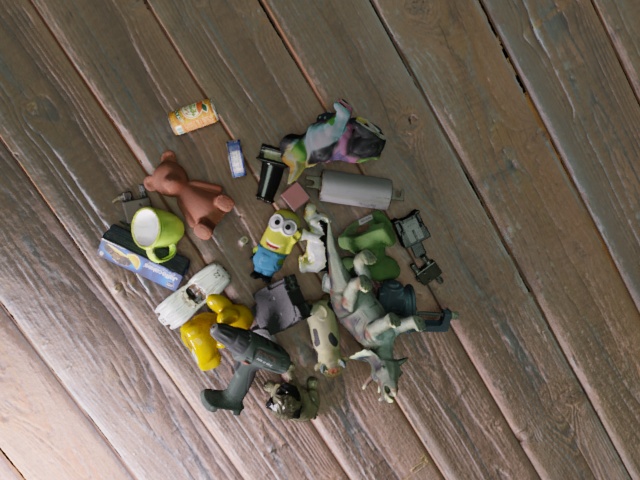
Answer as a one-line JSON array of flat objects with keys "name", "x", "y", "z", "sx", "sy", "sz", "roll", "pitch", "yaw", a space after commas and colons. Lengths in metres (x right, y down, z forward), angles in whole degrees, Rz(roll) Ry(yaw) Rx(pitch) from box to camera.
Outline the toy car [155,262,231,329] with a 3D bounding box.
[{"name": "toy car", "x": -0.305, "y": 0.133, "z": 1.291, "sx": 0.202, "sy": 0.056, "sz": 0.073, "roll": -39, "pitch": 100, "yaw": 1}]

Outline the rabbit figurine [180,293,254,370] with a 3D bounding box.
[{"name": "rabbit figurine", "x": -0.239, "y": 0.198, "z": 1.276, "sx": 0.173, "sy": 0.122, "sz": 0.162, "roll": -22, "pitch": 138, "yaw": -25}]

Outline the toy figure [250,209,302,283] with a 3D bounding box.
[{"name": "toy figure", "x": -0.109, "y": 0.010, "z": 1.282, "sx": 0.082, "sy": 0.089, "sz": 0.180, "roll": 18, "pitch": 105, "yaw": -21}]

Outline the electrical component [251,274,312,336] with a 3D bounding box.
[{"name": "electrical component", "x": -0.099, "y": 0.160, "z": 1.285, "sx": 0.134, "sy": 0.058, "sz": 0.115, "roll": -32, "pitch": 77, "yaw": 29}]

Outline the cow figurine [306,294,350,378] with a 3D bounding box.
[{"name": "cow figurine", "x": 0.017, "y": 0.240, "z": 1.304, "sx": 0.085, "sy": 0.127, "sz": 0.194, "roll": -12, "pitch": 97, "yaw": -1}]

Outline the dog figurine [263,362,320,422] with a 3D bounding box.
[{"name": "dog figurine", "x": -0.056, "y": 0.401, "z": 1.288, "sx": 0.172, "sy": 0.191, "sz": 0.121, "roll": 36, "pitch": 94, "yaw": -11}]

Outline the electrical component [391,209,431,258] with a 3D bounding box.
[{"name": "electrical component", "x": 0.230, "y": -0.009, "z": 1.328, "sx": 0.075, "sy": 0.048, "sz": 0.119, "roll": -22, "pitch": 98, "yaw": -2}]

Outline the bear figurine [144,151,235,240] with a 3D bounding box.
[{"name": "bear figurine", "x": -0.301, "y": -0.107, "z": 1.222, "sx": 0.195, "sy": 0.132, "sz": 0.120, "roll": 40, "pitch": 91, "yaw": -16}]

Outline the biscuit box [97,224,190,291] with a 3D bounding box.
[{"name": "biscuit box", "x": -0.409, "y": 0.042, "z": 1.256, "sx": 0.203, "sy": 0.063, "sz": 0.059, "roll": 27, "pitch": 125, "yaw": -9}]

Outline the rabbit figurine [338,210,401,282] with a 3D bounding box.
[{"name": "rabbit figurine", "x": 0.128, "y": 0.042, "z": 1.295, "sx": 0.159, "sy": 0.121, "sz": 0.170, "roll": -29, "pitch": 115, "yaw": 3}]

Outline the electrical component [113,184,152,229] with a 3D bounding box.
[{"name": "electrical component", "x": -0.435, "y": -0.072, "z": 1.256, "sx": 0.078, "sy": 0.045, "sz": 0.102, "roll": -22, "pitch": 103, "yaw": -26}]

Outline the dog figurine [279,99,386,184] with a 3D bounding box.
[{"name": "dog figurine", "x": 0.017, "y": -0.200, "z": 1.216, "sx": 0.191, "sy": 0.108, "sz": 0.219, "roll": 39, "pitch": 113, "yaw": -12}]

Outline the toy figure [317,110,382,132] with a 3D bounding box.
[{"name": "toy figure", "x": 0.068, "y": -0.267, "z": 1.271, "sx": 0.154, "sy": 0.057, "sz": 0.064, "roll": 18, "pitch": 59, "yaw": -6}]

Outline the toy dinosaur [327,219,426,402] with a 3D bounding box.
[{"name": "toy dinosaur", "x": 0.093, "y": 0.160, "z": 1.220, "sx": 0.192, "sy": 0.131, "sz": 0.405, "roll": -45, "pitch": 69, "yaw": 37}]

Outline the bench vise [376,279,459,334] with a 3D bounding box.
[{"name": "bench vise", "x": 0.218, "y": 0.201, "z": 1.320, "sx": 0.241, "sy": 0.129, "sz": 0.223, "roll": 3, "pitch": 108, "yaw": -5}]

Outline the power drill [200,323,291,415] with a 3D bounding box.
[{"name": "power drill", "x": -0.196, "y": 0.298, "z": 1.244, "sx": 0.232, "sy": 0.086, "sz": 0.207, "roll": 24, "pitch": 99, "yaw": -35}]

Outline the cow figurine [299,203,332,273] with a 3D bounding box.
[{"name": "cow figurine", "x": -0.002, "y": -0.005, "z": 1.294, "sx": 0.098, "sy": 0.068, "sz": 0.167, "roll": 4, "pitch": 98, "yaw": -6}]

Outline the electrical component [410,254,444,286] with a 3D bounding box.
[{"name": "electrical component", "x": 0.271, "y": 0.083, "z": 1.355, "sx": 0.063, "sy": 0.021, "sz": 0.094, "roll": -38, "pitch": 110, "yaw": 3}]

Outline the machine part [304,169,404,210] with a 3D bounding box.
[{"name": "machine part", "x": 0.083, "y": -0.119, "z": 1.282, "sx": 0.243, "sy": 0.079, "sz": 0.079, "roll": 9, "pitch": 98, "yaw": -8}]

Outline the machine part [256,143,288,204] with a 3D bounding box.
[{"name": "machine part", "x": -0.118, "y": -0.155, "z": 1.277, "sx": 0.084, "sy": 0.039, "sz": 0.138, "roll": 9, "pitch": 96, "yaw": -16}]
